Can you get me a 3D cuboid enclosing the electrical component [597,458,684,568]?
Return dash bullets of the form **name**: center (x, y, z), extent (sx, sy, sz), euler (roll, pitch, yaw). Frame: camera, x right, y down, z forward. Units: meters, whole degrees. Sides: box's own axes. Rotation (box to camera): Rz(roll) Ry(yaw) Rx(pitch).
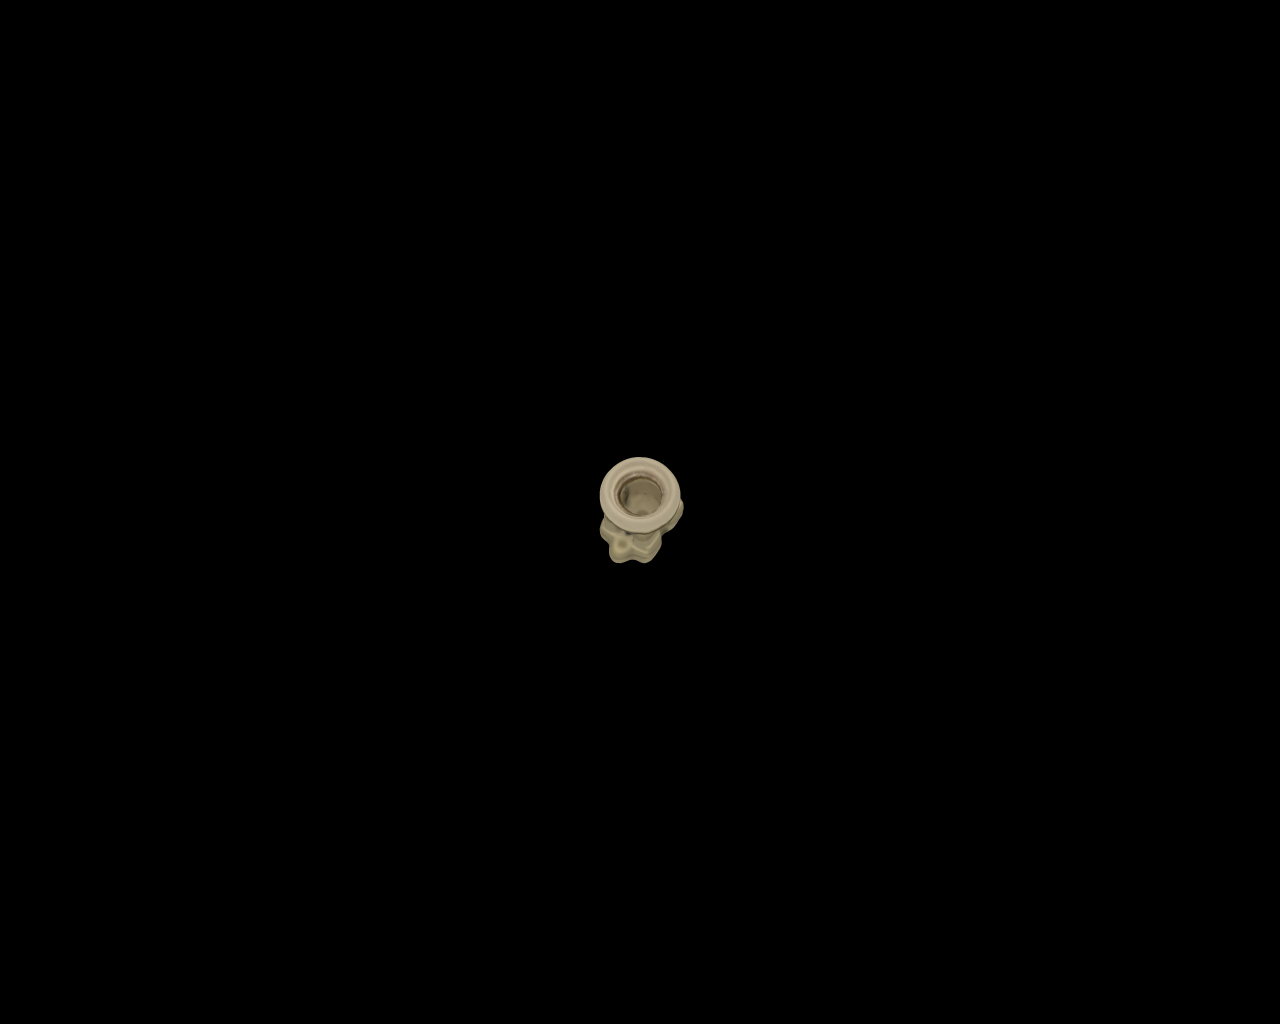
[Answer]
- **electrical component**: center (0.001, -0.003, 0.650), extent (0.048, 0.066, 0.055), euler (30, -19, 12)
